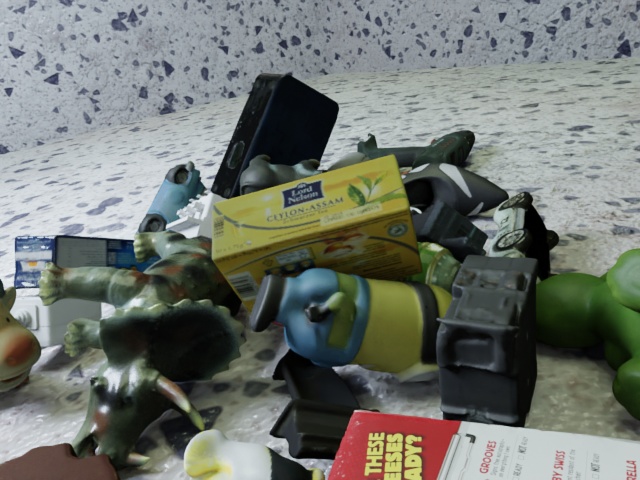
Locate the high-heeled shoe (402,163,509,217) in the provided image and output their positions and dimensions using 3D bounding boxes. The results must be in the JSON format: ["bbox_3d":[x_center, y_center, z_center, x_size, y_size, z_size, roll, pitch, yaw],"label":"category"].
[{"bbox_3d":[0.134,-0.044,0.772,0.249,0.086,0.145,2,33,27],"label":"high-heeled shoe"}]

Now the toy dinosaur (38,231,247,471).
[{"bbox_3d":[-0.147,0.060,0.578,0.192,0.131,0.405,8,20,7],"label":"toy dinosaur"}]

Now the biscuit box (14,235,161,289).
[{"bbox_3d":[-0.272,0.027,0.664,0.063,0.059,0.202,-3,-4,18],"label":"biscuit box"}]

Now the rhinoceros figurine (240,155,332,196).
[{"bbox_3d":[-0.013,-0.074,0.731,0.190,0.073,0.112,5,7,-5],"label":"rhinoceros figurine"}]

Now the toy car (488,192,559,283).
[{"bbox_3d":[0.226,0.008,0.597,0.056,0.073,0.202,-32,9,31],"label":"toy car"}]

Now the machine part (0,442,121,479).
[{"bbox_3d":[-0.196,0.200,0.320,0.179,0.056,0.179,-7,23,3],"label":"machine part"}]

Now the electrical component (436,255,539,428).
[{"bbox_3d":[0.134,0.077,0.414,0.058,0.114,0.134,5,28,27],"label":"electrical component"}]

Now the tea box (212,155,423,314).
[{"bbox_3d":[-0.001,-0.001,0.482,0.170,0.098,0.068,-14,50,6],"label":"tea box"}]

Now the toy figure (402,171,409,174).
[{"bbox_3d":[0.161,-0.086,0.885,0.155,0.057,0.064,-2,17,30],"label":"toy figure"}]

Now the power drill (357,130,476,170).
[{"bbox_3d":[0.189,-0.171,1.067,0.208,0.085,0.232,9,30,22],"label":"power drill"}]

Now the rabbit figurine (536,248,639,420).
[{"bbox_3d":[0.250,0.052,0.441,0.159,0.121,0.170,-17,8,-28],"label":"rabbit figurine"}]

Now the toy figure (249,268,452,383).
[{"bbox_3d":[0.035,0.066,0.449,0.180,0.089,0.082,18,18,-14],"label":"toy figure"}]

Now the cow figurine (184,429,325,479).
[{"bbox_3d":[-0.058,0.186,0.293,0.098,0.068,0.167,5,26,17],"label":"cow figurine"}]

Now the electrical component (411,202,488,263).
[{"bbox_3d":[0.147,-0.004,0.609,0.048,0.075,0.119,-59,11,-14],"label":"electrical component"}]

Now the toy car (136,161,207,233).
[{"bbox_3d":[-0.215,-0.035,0.832,0.161,0.103,0.109,-64,19,-13],"label":"toy car"}]

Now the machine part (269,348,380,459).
[{"bbox_3d":[-0.002,0.127,0.426,0.084,0.039,0.139,6,14,-15],"label":"machine part"}]

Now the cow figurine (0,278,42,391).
[{"bbox_3d":[-0.347,0.101,0.525,0.195,0.127,0.085,0,27,28],"label":"cow figurine"}]

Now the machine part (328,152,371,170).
[{"bbox_3d":[0.038,-0.094,0.924,0.079,0.079,0.243,0,24,22],"label":"machine part"}]

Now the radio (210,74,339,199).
[{"bbox_3d":[-0.070,-0.130,0.823,0.131,0.229,0.073,23,-3,-42],"label":"radio"}]
